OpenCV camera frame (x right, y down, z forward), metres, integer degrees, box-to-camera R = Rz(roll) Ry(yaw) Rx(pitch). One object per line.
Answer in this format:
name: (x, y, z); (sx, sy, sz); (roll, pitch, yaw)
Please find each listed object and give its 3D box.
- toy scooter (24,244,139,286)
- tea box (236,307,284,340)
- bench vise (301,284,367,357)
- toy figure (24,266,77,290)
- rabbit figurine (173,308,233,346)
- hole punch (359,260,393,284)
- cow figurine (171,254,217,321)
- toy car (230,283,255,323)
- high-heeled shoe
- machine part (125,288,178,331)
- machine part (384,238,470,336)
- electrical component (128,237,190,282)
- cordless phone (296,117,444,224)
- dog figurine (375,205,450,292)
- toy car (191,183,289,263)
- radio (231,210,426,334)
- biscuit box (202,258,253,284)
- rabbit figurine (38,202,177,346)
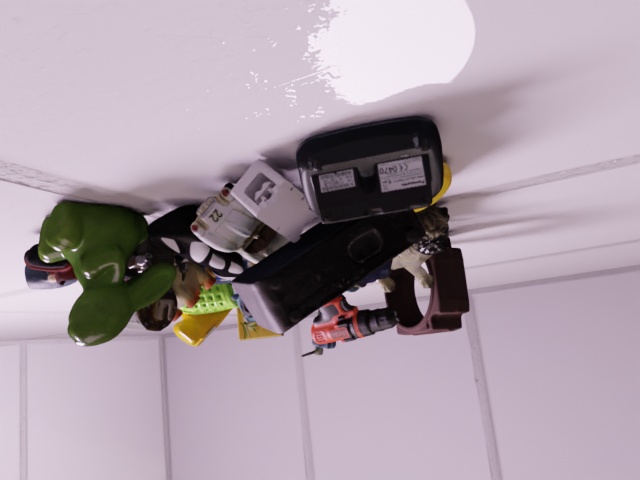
toy scooter: (-0.358, 0.037, 0.832); (0.184, 0.075, 0.135); (5, 164, -34)
tea box: (-0.138, 0.137, 1.209); (0.098, 0.169, 0.068); (-8, 168, 0)
bench vise: (0.020, 0.132, 1.154); (0.224, 0.240, 0.129); (5, -178, 40)
toy figure: (-0.412, 0.051, 0.910); (0.154, 0.064, 0.057); (-8, 132, -16)
rabbit figurine: (-0.282, 0.123, 1.157); (0.162, 0.173, 0.122); (-51, 171, -4)
hole punch: (0.061, 0.008, 0.846); (0.142, 0.116, 0.092); (2, 158, -38)
cow figurine: (-0.275, 0.075, 0.945); (0.085, 0.127, 0.195); (-48, -170, -36)
toy car: (-0.121, 0.074, 1.050); (0.103, 0.161, 0.109); (29, -161, 22)
high-heeled shoe: (-0.186, 0.018, 0.791); (0.145, 0.086, 0.248); (-11, 160, -25)
machine part: (-0.314, 0.106, 0.882); (0.243, 0.079, 0.079); (-4, 173, 40)
machine part: (0.218, 0.100, 1.149); (0.087, 0.201, 0.201); (2, 166, -26)
electrical component: (-0.240, 0.024, 0.811); (0.045, 0.078, 0.102); (-4, 170, 31)
cordless phone: (0.059, -0.068, 0.590); (0.147, 0.088, 0.184); (-10, 180, 9)
dog figurine: (0.131, -0.001, 0.922); (0.172, 0.121, 0.190); (-7, 152, 7)
toy car: (-0.091, -0.014, 0.686); (0.073, 0.056, 0.201); (-49, 158, 4)
radio: (0.011, 0.020, 0.667); (0.229, 0.073, 0.131); (-34, -170, -16)
biscuit box: (-0.184, 0.048, 0.975); (0.203, 0.059, 0.063); (-9, 170, 41)
rabbit figurine: (-0.279, 0.050, 0.694); (0.159, 0.170, 0.121); (6, 164, -44)
